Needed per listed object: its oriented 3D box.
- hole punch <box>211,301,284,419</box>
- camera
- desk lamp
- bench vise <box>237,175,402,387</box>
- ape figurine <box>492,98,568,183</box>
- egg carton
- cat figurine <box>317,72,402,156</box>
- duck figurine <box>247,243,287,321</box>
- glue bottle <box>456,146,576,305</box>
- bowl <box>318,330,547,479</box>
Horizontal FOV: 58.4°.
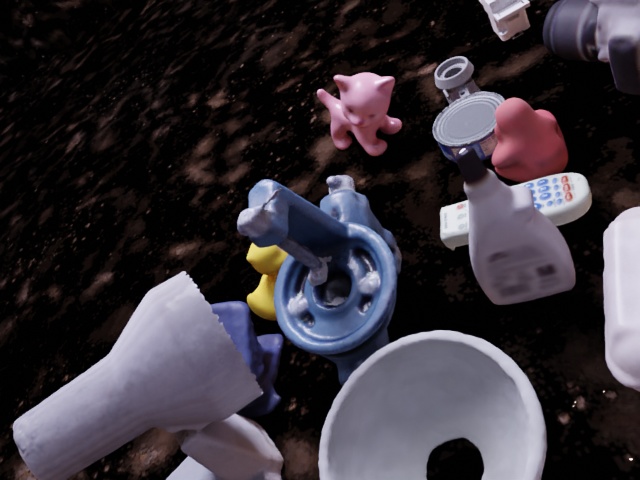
[{"bbox_3d":[-0.100,0.126,0.587,0.108,0.091,0.101,-17,44,26],"label":"hole punch"},{"bbox_3d":[0.314,-0.239,0.596,0.143,0.101,0.136,-48,39,-10],"label":"camera"},{"bbox_3d":[-0.119,0.156,0.475,0.203,0.214,0.117,-45,39,-7],"label":"desk lamp"},{"bbox_3d":[-0.005,0.008,0.520,0.121,0.220,0.207,-31,39,11],"label":"bench vise"},{"bbox_3d":[0.200,-0.103,0.564,0.078,0.092,0.076,-34,39,7],"label":"ape figurine"},{"bbox_3d":[0.258,0.038,0.401,0.107,0.070,0.150,-9,48,33],"label":"egg carton"},{"bbox_3d":[0.047,-0.173,0.733,0.127,0.118,0.067,19,66,47],"label":"cat figurine"},{"bbox_3d":[-0.049,0.032,0.639,0.104,0.086,0.077,-47,39,-9],"label":"duck figurine"},{"bbox_3d":[0.145,-0.012,0.455,0.078,0.174,0.037,-17,44,26],"label":"glue bottle"},{"bbox_3d":[0.088,0.156,0.421,0.167,0.075,0.167,-22,42,21],"label":"bowl"}]
